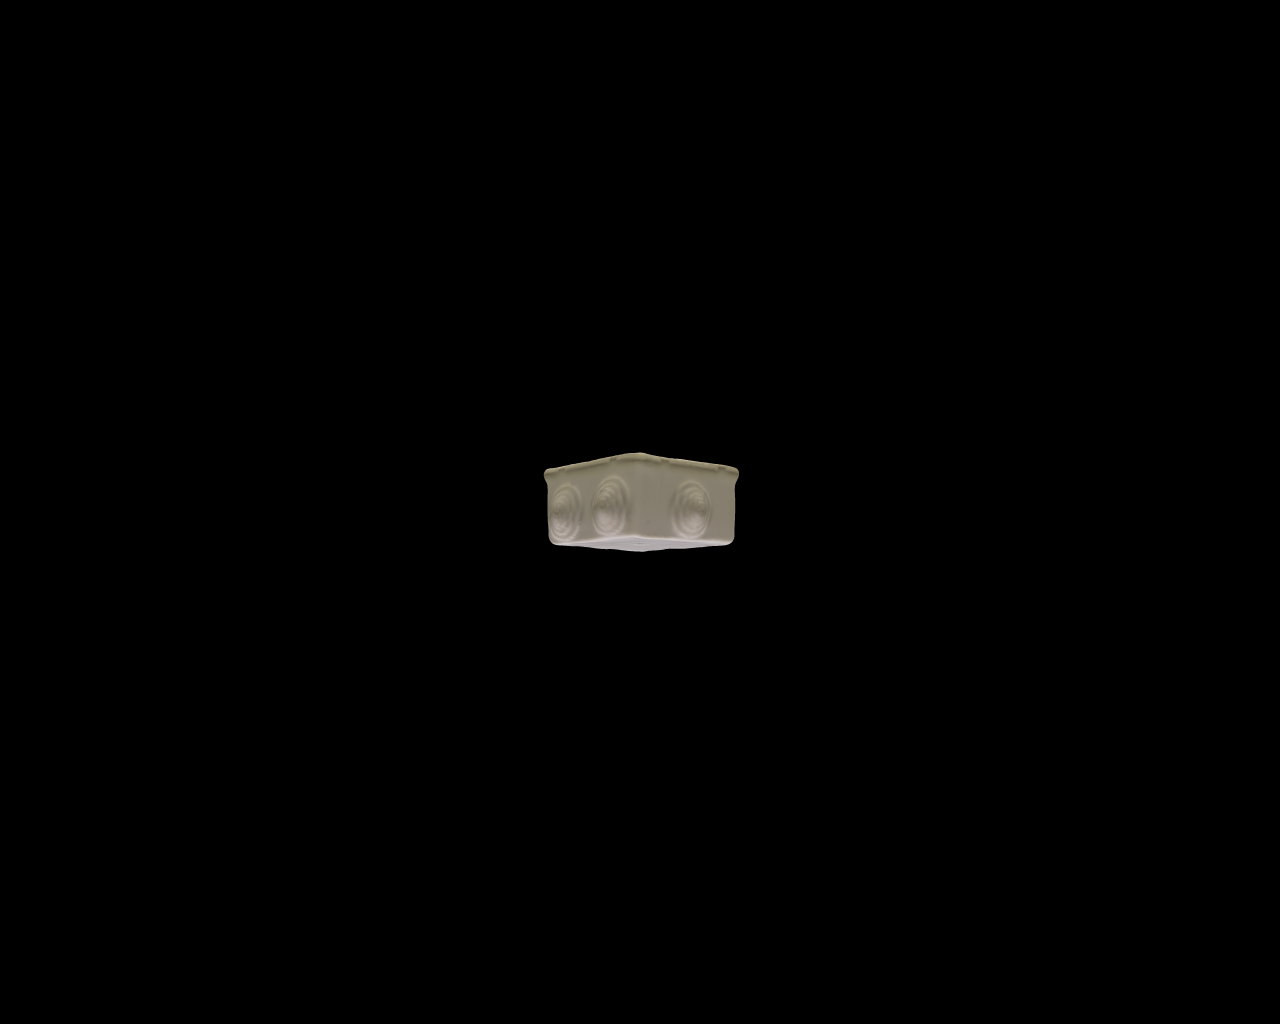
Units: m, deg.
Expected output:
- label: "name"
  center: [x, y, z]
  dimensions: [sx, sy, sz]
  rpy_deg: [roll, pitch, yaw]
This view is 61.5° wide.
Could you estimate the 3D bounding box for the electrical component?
- label: "electrical component"
  center: [0.001, -0.003, 0.650]
  dimensions: [0.100, 0.048, 0.099]
  rpy_deg: [6, -9, -43]
